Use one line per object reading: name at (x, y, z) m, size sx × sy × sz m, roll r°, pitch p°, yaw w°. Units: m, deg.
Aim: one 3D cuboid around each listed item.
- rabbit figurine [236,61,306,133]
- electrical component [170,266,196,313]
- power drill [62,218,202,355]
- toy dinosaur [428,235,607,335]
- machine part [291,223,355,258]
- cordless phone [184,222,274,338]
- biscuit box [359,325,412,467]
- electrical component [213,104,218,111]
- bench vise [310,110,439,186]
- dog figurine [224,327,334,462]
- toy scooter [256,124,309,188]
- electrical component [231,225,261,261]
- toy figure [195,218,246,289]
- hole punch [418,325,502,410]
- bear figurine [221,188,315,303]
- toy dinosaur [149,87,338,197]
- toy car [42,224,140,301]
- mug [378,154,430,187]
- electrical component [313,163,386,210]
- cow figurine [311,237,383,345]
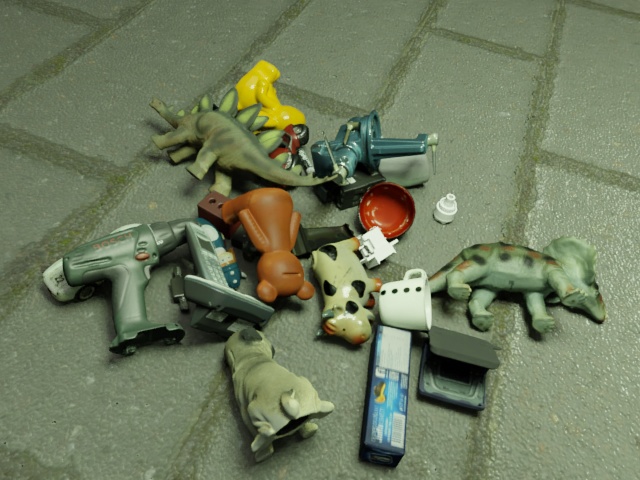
rabbit figurine at (-0.115, -0.302, 1.233) m, size 0.173 × 0.122 × 0.162 m, roll 38°, pitch 55°, yaw 1°
electrical component at (-0.226, 0.083, 0.934) m, size 0.063 × 0.021 × 0.094 m, roll -9°, pitch 51°, yaw -16°
power drill at (-0.280, 0.068, 0.867) m, size 0.232 × 0.086 × 0.207 m, roll -12°, pitch 71°, yaw -25°
toy dinosaur at (0.335, 0.062, 0.973) m, size 0.405 × 0.131 × 0.192 m, roll 9°, pitch 36°, yaw 6°
machine part at (-0.002, -0.003, 1.031) m, size 0.139 × 0.039 × 0.084 m, roll -8°, pitch 45°, yaw -12°
cordless phone at (-0.164, 0.060, 0.884) m, size 0.089 × 0.146 × 0.184 m, roll -37°, pitch 53°, yaw 17°
biscuit box at (0.101, 0.233, 0.819) m, size 0.059 × 0.062 × 0.203 m, roll 12°, pitch 49°, yaw 2°
electrical component at (-0.215, -0.261, 1.205) m, size 0.119 × 0.074 × 0.048 m, roll 40°, pitch 54°, yaw 20°
bench vise at (0.109, -0.182, 1.060) m, size 0.241 × 0.128 × 0.224 m, roll 1°, pitch 26°, yaw 17°
dog figurine at (-0.082, 0.191, 0.766) m, size 0.121 × 0.172 × 0.191 m, roll -14°, pitch 58°, yaw -33°
toy scooter at (-0.100, -0.185, 1.153) m, size 0.135 × 0.075 × 0.184 m, roll 4°, pitch 51°, yaw 7°
electrical component at (-0.122, -0.009, 1.013) m, size 0.078 × 0.045 × 0.102 m, roll 27°, pitch 51°, yaw 14°
toy figure at (-0.190, 0.025, 0.969) m, size 0.064 × 0.057 × 0.155 m, roll -39°, pitch 62°, yaw -5°
hole punch at (0.217, 0.201, 0.859) m, size 0.142 × 0.092 × 0.116 m, roll 11°, pitch 14°, yaw 8°
bear figurine at (-0.085, 0.014, 0.923) m, size 0.120 × 0.132 × 0.195 m, roll -5°, pitch 82°, yaw -33°
toy dinosaur at (-0.179, -0.189, 1.069) m, size 0.472 × 0.105 × 0.198 m, roll 36°, pitch 86°, yaw 24°
toy car at (-0.374, 0.035, 0.933) m, size 0.074 × 0.056 × 0.202 m, roll 39°, pitch 55°, yaw 24°
mug at (0.170, -0.163, 1.168) m, size 0.107 × 0.080 × 0.110 m, roll -15°, pitch 57°, yaw -9°
electrical component at (0.053, -0.127, 1.134) m, size 0.134 × 0.058 × 0.115 m, roll -17°, pitch 51°, yaw -21°
cow figurine at (0.038, 0.090, 0.923) m, size 0.127 × 0.085 × 0.195 m, roll -8°, pitch 52°, yaw -22°
